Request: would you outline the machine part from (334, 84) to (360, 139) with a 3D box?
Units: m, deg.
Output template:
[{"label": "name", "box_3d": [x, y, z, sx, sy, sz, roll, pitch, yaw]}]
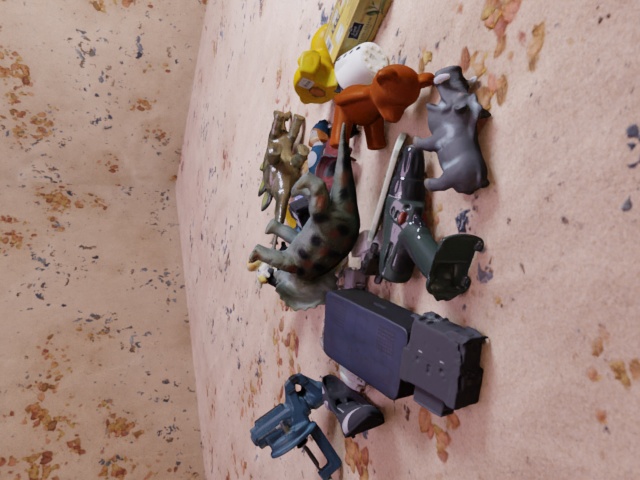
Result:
[{"label": "machine part", "box_3d": [0.061, -0.278, 1.103, 0.039, 0.084, 0.138, 15, 115, 34]}]

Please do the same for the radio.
[{"label": "radio", "box_3d": [0.096, 0.175, 0.944, 0.230, 0.073, 0.131, 20, 109, 56]}]

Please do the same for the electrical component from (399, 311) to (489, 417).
[{"label": "electrical component", "box_3d": [0.178, 0.184, 0.787, 0.115, 0.058, 0.134, 18, 105, 54]}]

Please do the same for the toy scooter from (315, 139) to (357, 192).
[{"label": "toy scooter", "box_3d": [0.035, -0.135, 1.145, 0.135, 0.075, 0.183, 165, 108, -69]}]

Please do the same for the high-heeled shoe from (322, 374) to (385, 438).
[{"label": "high-heeled shoe", "box_3d": [0.054, 0.305, 1.047, 0.248, 0.086, 0.145, 105, 144, -61]}]

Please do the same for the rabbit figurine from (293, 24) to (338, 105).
[{"label": "rabbit figurine", "box_3d": [0.008, -0.397, 1.212, 0.162, 0.122, 0.173, 141, 141, -73]}]

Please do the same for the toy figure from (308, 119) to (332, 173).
[{"label": "toy figure", "box_3d": [0.001, -0.211, 1.257, 0.064, 0.057, 0.154, -7, 78, 28]}]

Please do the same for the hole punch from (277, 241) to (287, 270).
[{"label": "hole punch", "box_3d": [-0.047, 0.078, 1.291, 0.092, 0.116, 0.142, 116, 148, -59]}]

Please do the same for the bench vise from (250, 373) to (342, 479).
[{"label": "bench vise", "box_3d": [-0.024, 0.421, 1.184, 0.240, 0.224, 0.129, 56, 156, 5]}]

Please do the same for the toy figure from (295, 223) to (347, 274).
[{"label": "toy figure", "box_3d": [-0.010, 0.017, 1.209, 0.180, 0.089, 0.082, 44, 135, 46]}]

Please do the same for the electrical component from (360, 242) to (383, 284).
[{"label": "electrical component", "box_3d": [0.105, 0.044, 0.984, 0.021, 0.063, 0.094, -117, 34, -47]}]

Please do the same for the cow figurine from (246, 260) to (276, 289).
[{"label": "cow figurine", "box_3d": [-0.102, 0.092, 1.342, 0.068, 0.167, 0.098, -51, 42, 49]}]

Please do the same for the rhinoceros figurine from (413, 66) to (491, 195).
[{"label": "rhinoceros figurine", "box_3d": [0.193, -0.156, 0.773, 0.112, 0.073, 0.190, 143, 124, -64]}]

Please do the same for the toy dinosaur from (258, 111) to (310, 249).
[{"label": "toy dinosaur", "box_3d": [-0.100, -0.173, 1.382, 0.198, 0.105, 0.471, 113, 165, -46]}]

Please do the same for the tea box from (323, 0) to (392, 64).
[{"label": "tea box", "box_3d": [0.072, -0.445, 1.076, 0.169, 0.068, 0.098, 122, 142, -49]}]

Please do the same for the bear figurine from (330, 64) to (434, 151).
[{"label": "bear figurine", "box_3d": [0.106, -0.226, 0.934, 0.196, 0.120, 0.131, 12, 103, 62]}]

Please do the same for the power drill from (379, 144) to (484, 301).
[{"label": "power drill", "box_3d": [0.160, -0.017, 0.840, 0.207, 0.086, 0.231, 45, 130, 54]}]

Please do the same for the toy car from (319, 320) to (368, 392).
[{"label": "toy car", "box_3d": [0.052, 0.232, 1.111, 0.202, 0.056, 0.073, -133, 48, -59]}]

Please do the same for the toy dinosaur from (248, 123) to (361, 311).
[{"label": "toy dinosaur", "box_3d": [0.002, -0.010, 1.026, 0.404, 0.192, 0.131, -51, 12, 33]}]

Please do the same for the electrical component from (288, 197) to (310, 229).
[{"label": "electrical component", "box_3d": [-0.033, -0.054, 1.180, 0.119, 0.048, 0.074, -137, 23, -73]}]
